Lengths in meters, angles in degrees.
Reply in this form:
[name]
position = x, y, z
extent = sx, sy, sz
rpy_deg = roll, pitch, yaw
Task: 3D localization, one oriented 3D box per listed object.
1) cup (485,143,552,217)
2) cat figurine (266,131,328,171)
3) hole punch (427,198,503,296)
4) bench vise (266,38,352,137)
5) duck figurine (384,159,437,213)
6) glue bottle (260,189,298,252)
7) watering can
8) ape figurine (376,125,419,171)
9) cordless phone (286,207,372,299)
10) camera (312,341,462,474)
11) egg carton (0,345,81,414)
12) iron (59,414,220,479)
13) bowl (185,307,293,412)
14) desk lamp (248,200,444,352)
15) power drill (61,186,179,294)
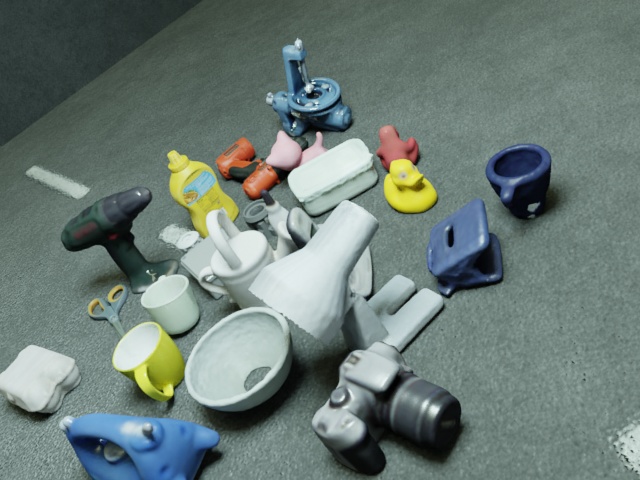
[cup]
position = 0.294, -0.071, 0.839
extent = 0.091, 0.095, 0.118
rpy_deg = 2, 47, 35
[cat figurine]
position = -0.043, -0.174, 1.166
extent = 0.127, 0.118, 0.067
rpy_deg = -24, 37, 7
[hole punch]
position = 0.199, 0.008, 0.812
extent = 0.101, 0.091, 0.108
rpy_deg = -14, 39, 20
[bench vise]
position = -0.053, -0.330, 1.271
extent = 0.206, 0.220, 0.121
rpy_deg = -8, 42, 26
[duck figurine]
position = 0.145, -0.101, 0.981
extent = 0.077, 0.086, 0.104
rpy_deg = -41, 38, -16
[glue bottle]
position = -0.055, -0.017, 0.942
extent = 0.037, 0.174, 0.078
rpy_deg = -37, 37, -11
[watering can]
position = -0.116, 0.027, 0.913
extent = 0.173, 0.195, 0.100
rpy_deg = -36, 37, -9
[ape figurine]
position = 0.138, -0.174, 1.067
extent = 0.077, 0.092, 0.076
rpy_deg = -4, 44, 30
[cordless phone]
position = 0.008, 0.003, 0.865
extent = 0.094, 0.185, 0.147
rpy_deg = -19, 38, 14
[camera]
position = 0.080, 0.195, 0.661
extent = 0.136, 0.101, 0.143
rpy_deg = 14, 54, 43
[egg carton]
position = -0.499, 0.247, 1.012
extent = 0.149, 0.070, 0.107
rpy_deg = 3, 47, 36
[iron]
position = -0.271, 0.274, 0.767
extent = 0.257, 0.142, 0.119
rpy_deg = -5, 43, 29
[bowl]
position = -0.103, 0.182, 0.821
extent = 0.167, 0.075, 0.167
rpy_deg = -18, 38, 15
[desk lamp]
position = 0.035, 0.066, 0.749
extent = 0.203, 0.214, 0.117
rpy_deg = -42, 38, -17
[power drill]
position = -0.367, 0.003, 1.096
extent = 0.229, 0.209, 0.075
rpy_deg = -14, 39, 20
